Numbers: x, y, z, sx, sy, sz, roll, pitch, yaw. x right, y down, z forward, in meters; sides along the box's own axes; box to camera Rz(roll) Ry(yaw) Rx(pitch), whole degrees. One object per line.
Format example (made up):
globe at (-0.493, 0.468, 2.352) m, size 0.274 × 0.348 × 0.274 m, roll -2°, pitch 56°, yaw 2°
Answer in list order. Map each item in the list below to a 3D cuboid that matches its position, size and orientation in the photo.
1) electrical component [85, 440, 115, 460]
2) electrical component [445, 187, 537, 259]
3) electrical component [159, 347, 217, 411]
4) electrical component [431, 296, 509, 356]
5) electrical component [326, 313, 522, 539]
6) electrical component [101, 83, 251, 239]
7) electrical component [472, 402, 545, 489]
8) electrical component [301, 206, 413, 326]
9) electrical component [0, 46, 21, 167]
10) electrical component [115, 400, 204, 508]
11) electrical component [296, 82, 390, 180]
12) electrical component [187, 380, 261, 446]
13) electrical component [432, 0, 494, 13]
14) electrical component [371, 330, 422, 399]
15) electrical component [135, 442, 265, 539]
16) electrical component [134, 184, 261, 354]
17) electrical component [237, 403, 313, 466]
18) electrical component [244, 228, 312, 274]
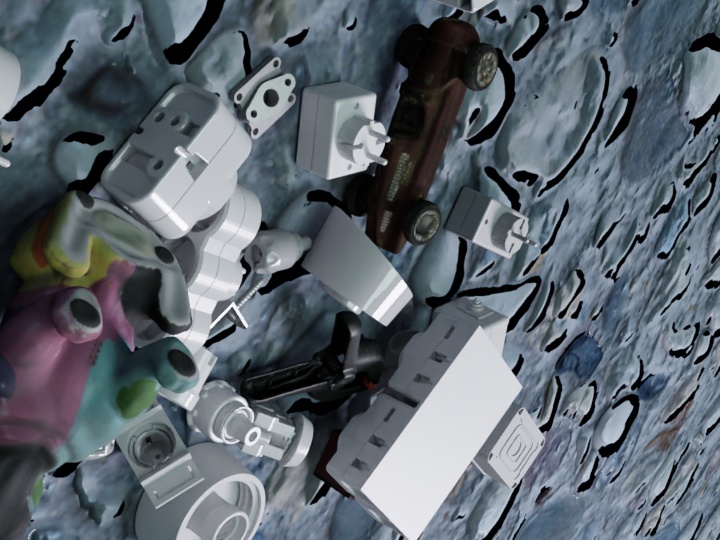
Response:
electrical component at (-0.198, 0.103, 0.777) m, size 0.048 × 0.048 × 0.062 m, roll 1°, pitch 104°, yaw -51°
electrical component at (0.142, -0.040, 1.072) m, size 0.083 × 0.076 × 0.047 m, roll 20°, pitch 96°, yaw -54°
electrical component at (-0.137, 0.081, 0.840) m, size 0.046 × 0.040 × 0.040 m, roll -60°, pitch 144°, yaw -13°
electrical component at (0.108, 0.074, 1.115) m, size 0.061 × 0.062 × 0.096 m, roll -20°, pitch 126°, yaw -43°
electrical component at (0.060, 0.146, 1.017) m, size 0.186 × 0.060 × 0.105 m, roll -52°, pitch 132°, yaw -17°
electrical component at (-0.124, -0.073, 0.747) m, size 0.095 × 0.054 × 0.059 m, roll -54°, pitch 143°, yaw -12°
electrical component at (0.162, 0.197, 1.262) m, size 0.078 × 0.057 × 0.113 m, roll -54°, pitch 143°, yaw -12°
electrical component at (0.000, 0.000, 0.911) m, size 0.064 × 0.099 × 0.099 m, roll -55°, pitch 144°, yaw -1°
electrical component at (-0.235, -0.065, 0.618) m, size 0.074 × 0.052 × 0.138 m, roll 29°, pitch 89°, yaw -54°
electrical component at (-0.157, 0.140, 0.826) m, size 0.042 × 0.081 × 0.063 m, roll -30°, pitch 162°, yaw -15°
electrical component at (-0.006, -0.105, 0.851) m, size 0.047 × 0.077 × 0.065 m, roll -19°, pitch 126°, yaw -43°
electrical component at (-0.108, 0.122, 0.882) m, size 0.048 × 0.062 × 0.048 m, roll -29°, pitch 132°, yaw -37°
electrical component at (0.060, -0.262, 0.806) m, size 0.056 × 0.109 × 0.108 m, roll -36°, pitch 136°, yaw -28°
electrical component at (0.039, 0.111, 1.069) m, size 0.079 × 0.044 × 0.077 m, roll -33°, pitch 135°, yaw -34°
electrical component at (-0.129, 0.208, 0.913) m, size 0.108 × 0.060 × 0.108 m, roll -29°, pitch 132°, yaw -37°
electrical component at (-0.114, 0.001, 0.807) m, size 0.074 × 0.052 × 0.138 m, roll 23°, pitch 93°, yaw -54°
electrical component at (-0.075, 0.141, 0.931) m, size 0.055 × 0.066 × 0.048 m, roll 24°, pitch 94°, yaw -20°
electrical component at (-0.063, -0.017, 0.873) m, size 0.061 × 0.035 × 0.035 m, roll -14°, pitch 123°, yaw -49°
